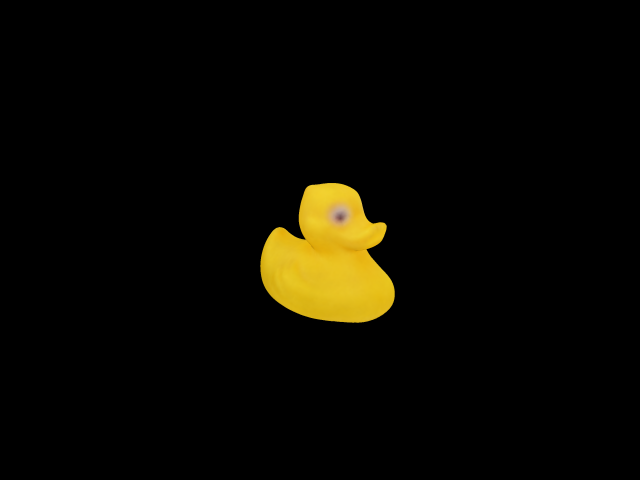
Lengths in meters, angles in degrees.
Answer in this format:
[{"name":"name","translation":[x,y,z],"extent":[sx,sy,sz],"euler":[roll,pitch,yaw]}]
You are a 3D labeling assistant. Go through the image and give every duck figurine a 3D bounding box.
[{"name":"duck figurine","translation":[0.004,0.001,0.400],"extent":[0.104,0.086,0.078],"euler":[16,27,34]}]
